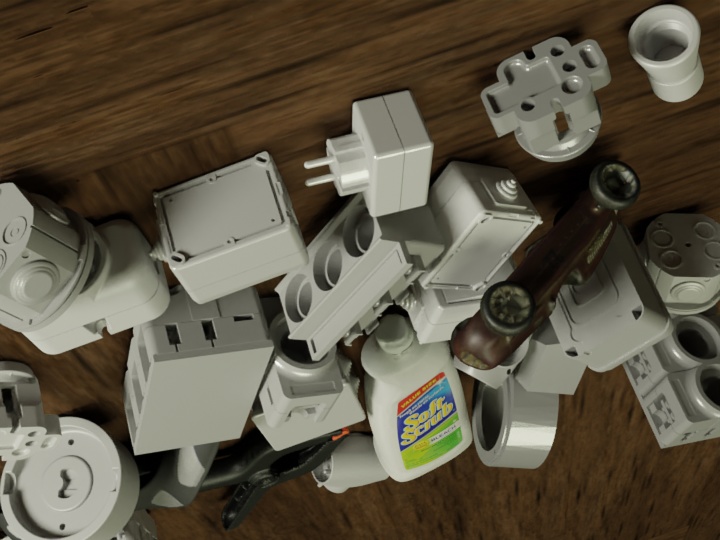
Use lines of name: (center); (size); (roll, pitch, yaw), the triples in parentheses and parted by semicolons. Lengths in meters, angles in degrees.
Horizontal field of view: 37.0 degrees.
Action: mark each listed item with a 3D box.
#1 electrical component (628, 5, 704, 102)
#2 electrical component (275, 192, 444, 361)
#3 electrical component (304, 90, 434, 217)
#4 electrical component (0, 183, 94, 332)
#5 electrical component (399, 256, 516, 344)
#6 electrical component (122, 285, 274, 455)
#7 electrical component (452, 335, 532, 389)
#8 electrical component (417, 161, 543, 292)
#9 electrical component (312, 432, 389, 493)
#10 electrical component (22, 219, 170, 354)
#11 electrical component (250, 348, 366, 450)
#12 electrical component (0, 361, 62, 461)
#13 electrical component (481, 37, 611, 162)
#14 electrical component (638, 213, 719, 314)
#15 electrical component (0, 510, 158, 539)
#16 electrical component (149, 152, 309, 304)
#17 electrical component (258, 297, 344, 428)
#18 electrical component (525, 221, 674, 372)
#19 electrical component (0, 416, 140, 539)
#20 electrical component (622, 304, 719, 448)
electrical component: (0.202, -0.137, 0.698); (0.044, 0.044, 0.065); (-28, 154, 14)
electrical component: (0.000, 0.000, 0.766); (0.063, 0.078, 0.121); (7, 141, -36)
electrical component: (0.002, -0.069, 0.685); (0.077, 0.047, 0.065); (-14, 150, -10)
electrical component: (-0.202, -0.008, 0.637); (0.080, 0.080, 0.051); (-30, 143, 18)
electrical component: (0.076, 0.014, 0.851); (0.096, 0.061, 0.061); (-7, 148, -21)
electrical component: (-0.130, 0.076, 0.833); (0.089, 0.061, 0.150); (-6, 148, -22)
electrical component: (0.103, 0.051, 0.922); (0.079, 0.044, 0.077); (29, 88, -24)
electrical component: (0.079, -0.037, 0.775); (0.062, 0.061, 0.096); (4, 137, -39)
electrical component: (-0.017, 0.209, 1.135); (0.077, 0.044, 0.079); (4, 143, -35)
electrical component: (-0.180, 0.009, 0.700); (0.095, 0.053, 0.059); (-20, 150, 1)
electrical component: (-0.050, 0.110, 0.949); (0.100, 0.048, 0.099); (-20, 150, 0)
electrical component: (-0.268, 0.105, 0.805); (0.078, 0.057, 0.058); (3, 143, -34)
electrical component: (0.122, -0.105, 0.687); (0.078, 0.058, 0.057); (-25, 147, 9)
electrical component: (0.275, -0.007, 0.917); (0.080, 0.080, 0.051); (-15, 145, -8)
electrical component: (-0.287, 0.286, 1.087); (0.150, 0.061, 0.089); (-19, 150, -1)
electrical component: (-0.088, -0.022, 0.695); (0.096, 0.061, 0.061); (-20, 150, 1)
electrical component: (-0.052, 0.068, 0.837); (0.050, 0.089, 0.055); (-4, 147, -26)
electrical component: (0.194, 0.017, 0.874); (0.078, 0.113, 0.057); (-36, 143, 27)
electrical component: (-0.238, 0.183, 0.905); (0.108, 0.108, 0.060); (-22, 156, 5)
electrical component: (0.299, 0.078, 0.997); (0.089, 0.150, 0.061); (-6, 149, -22)
